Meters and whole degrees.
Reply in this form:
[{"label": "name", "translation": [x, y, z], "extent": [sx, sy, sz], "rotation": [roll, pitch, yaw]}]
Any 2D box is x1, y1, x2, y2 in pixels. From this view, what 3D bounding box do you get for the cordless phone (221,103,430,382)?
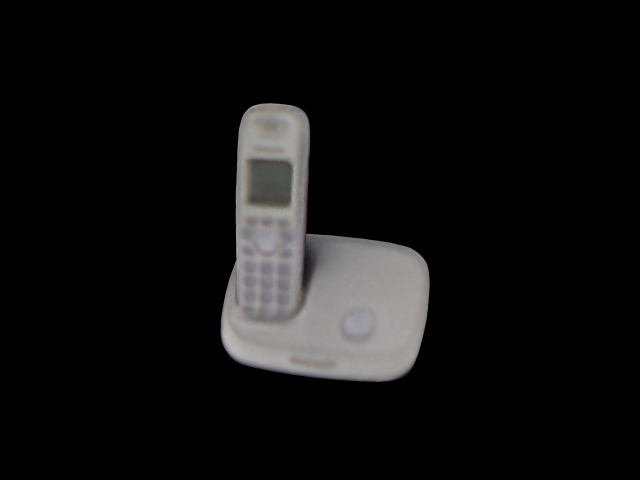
[{"label": "cordless phone", "translation": [0.004, 0.001, 0.400], "extent": [0.147, 0.185, 0.094], "rotation": [4, 20, 11]}]
